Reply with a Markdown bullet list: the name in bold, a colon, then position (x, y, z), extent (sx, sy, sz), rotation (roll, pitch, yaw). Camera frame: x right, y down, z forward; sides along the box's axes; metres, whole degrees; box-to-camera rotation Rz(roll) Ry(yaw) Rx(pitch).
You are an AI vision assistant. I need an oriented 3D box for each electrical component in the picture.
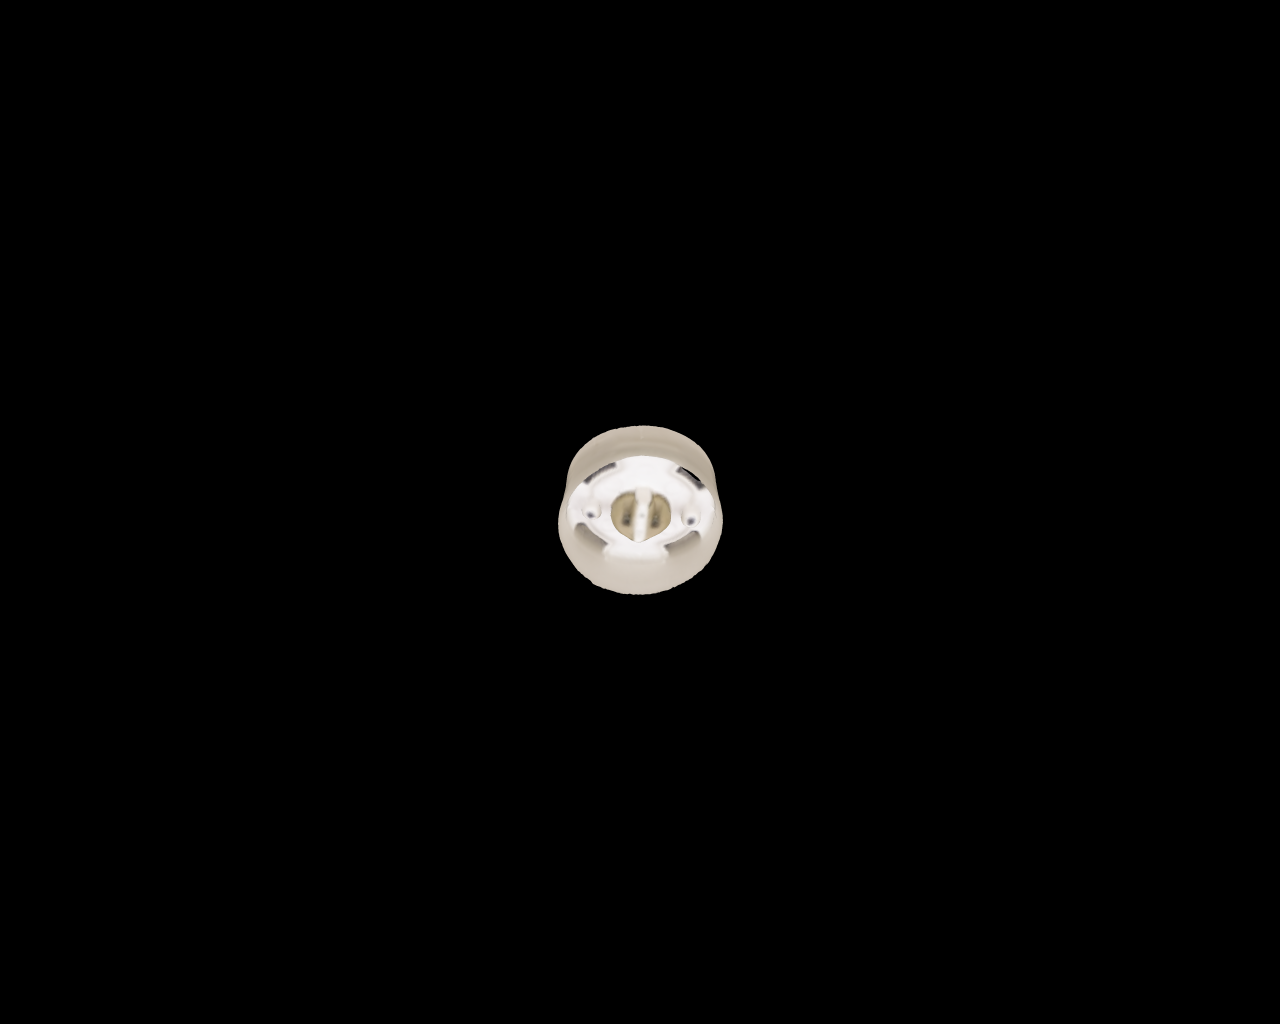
- **electrical component**: position (0.001, -0.003, 0.650), extent (0.099, 0.064, 0.099), rotation (0, -43, 0)
